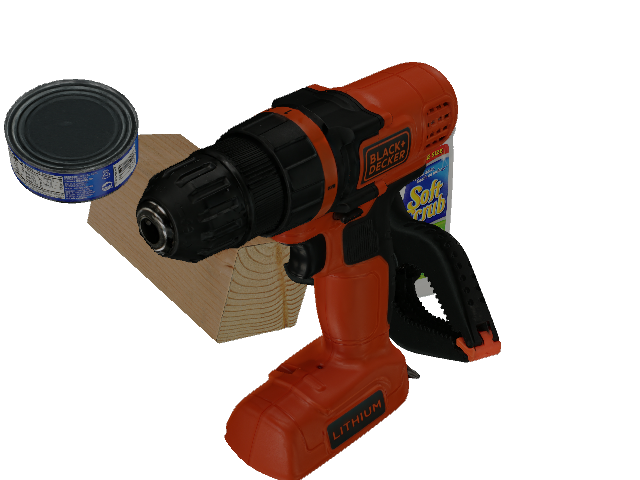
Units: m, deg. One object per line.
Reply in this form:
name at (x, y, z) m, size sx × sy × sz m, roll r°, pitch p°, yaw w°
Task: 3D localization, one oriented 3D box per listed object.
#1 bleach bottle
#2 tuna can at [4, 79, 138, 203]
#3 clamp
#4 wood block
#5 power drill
bleach bottle at (0.099, -0.061, 1.197) m, size 0.102 × 0.251 × 0.068 m, roll -8°, pitch 22°, yaw -26°
tuna can at (-0.163, -0.066, 0.706) m, size 0.086 × 0.086 × 0.034 m, roll 0°, pitch -40°, yaw -8°
clamp at (0.052, 0.005, 0.758) m, size 0.036 × 0.165 × 0.210 m, roll -11°, pitch 36°, yaw -37°
wood block at (-0.107, -0.009, 0.929) m, size 0.090 × 0.091 × 0.206 m, roll -8°, pitch 34°, yaw -43°
power drill at (-0.007, 0.021, 0.504) m, size 0.057 × 0.188 × 0.184 m, roll 29°, pitch 40°, yaw 34°
